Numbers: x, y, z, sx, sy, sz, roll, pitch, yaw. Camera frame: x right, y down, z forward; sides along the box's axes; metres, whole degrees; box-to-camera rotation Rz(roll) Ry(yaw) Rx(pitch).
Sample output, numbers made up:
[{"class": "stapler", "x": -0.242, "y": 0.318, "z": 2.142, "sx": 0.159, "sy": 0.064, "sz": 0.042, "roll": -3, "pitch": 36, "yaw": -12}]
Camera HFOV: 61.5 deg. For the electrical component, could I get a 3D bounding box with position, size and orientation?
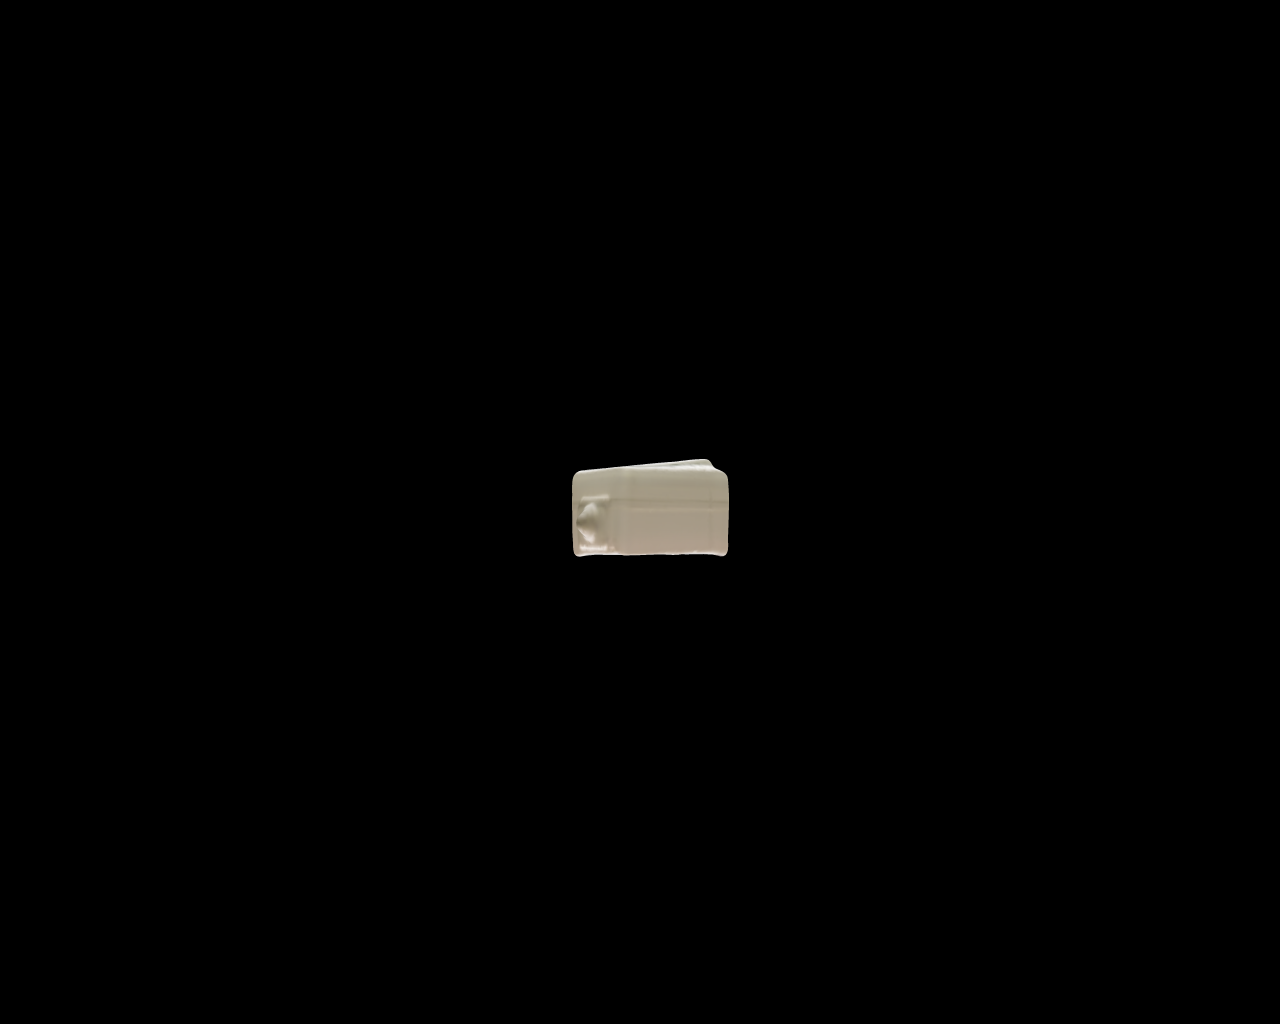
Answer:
[{"class": "electrical component", "x": 0.001, "y": -0.003, "z": 0.650, "sx": 0.096, "sy": 0.061, "sz": 0.061, "roll": 1, "pitch": -2, "yaw": -34}]
